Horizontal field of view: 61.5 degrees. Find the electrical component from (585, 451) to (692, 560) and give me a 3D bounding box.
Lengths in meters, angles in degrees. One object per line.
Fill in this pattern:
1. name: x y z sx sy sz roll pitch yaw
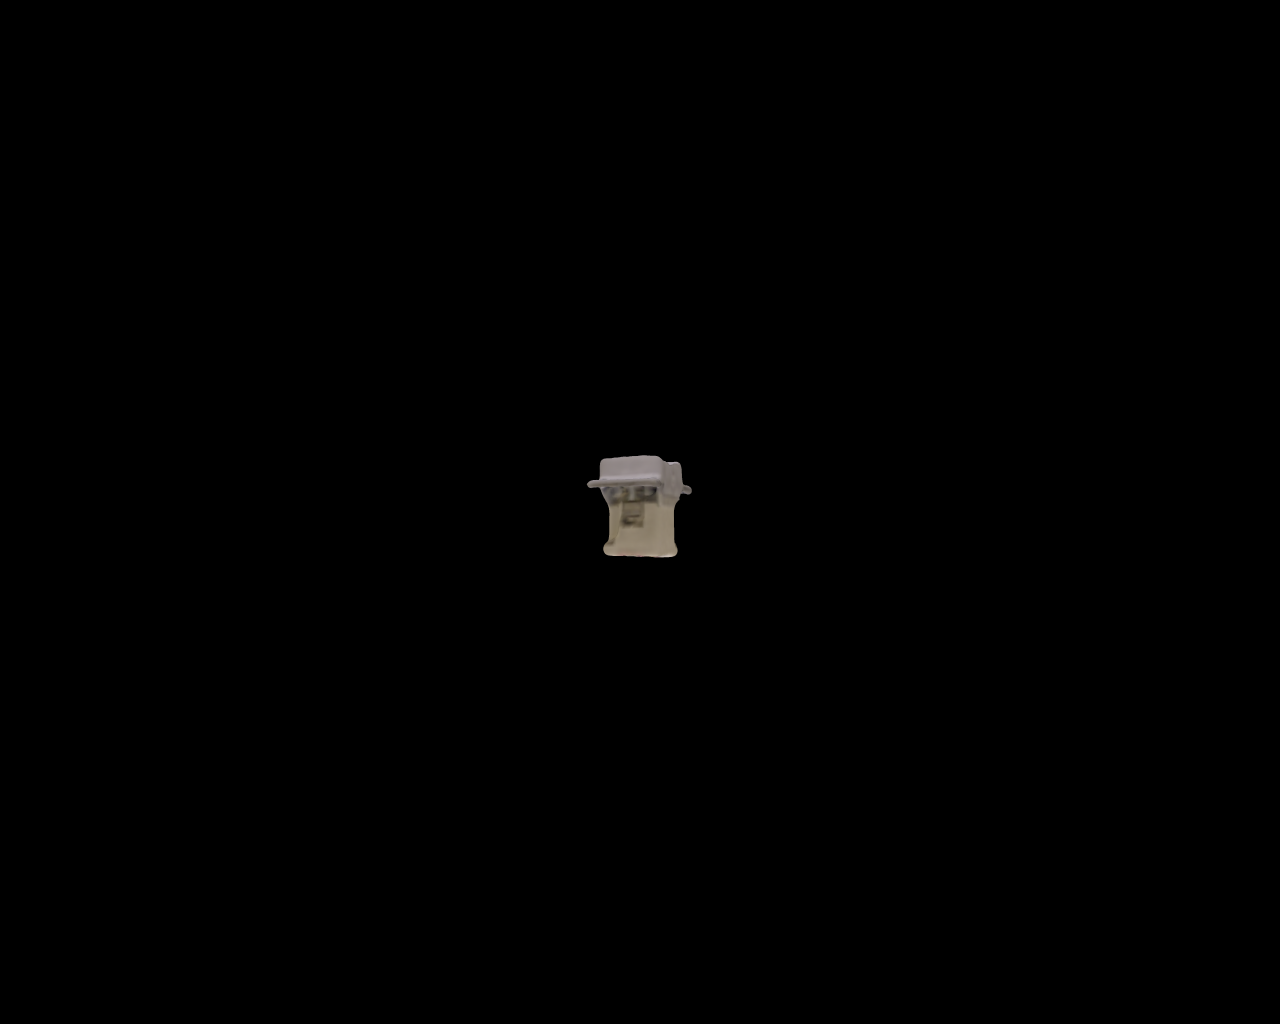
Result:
1. electrical component: 0.001 -0.003 0.650 0.042 0.063 0.081 -1 -2 20
